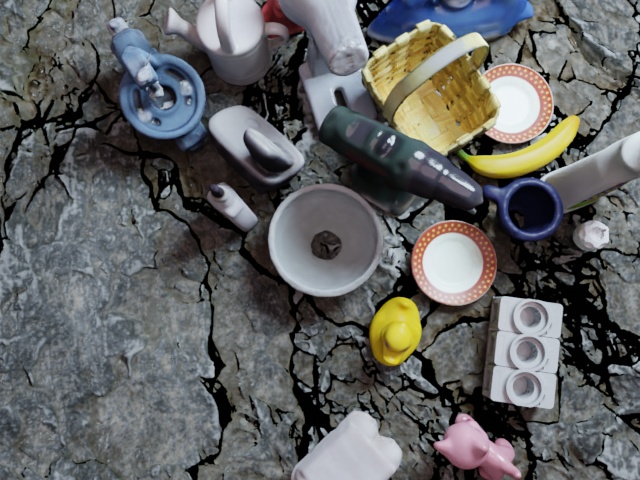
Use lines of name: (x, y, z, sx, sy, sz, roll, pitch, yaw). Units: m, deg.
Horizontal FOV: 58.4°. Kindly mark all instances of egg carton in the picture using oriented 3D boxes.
egg carton: (0.039, 0.326, 0.823, 0.150, 0.069, 0.107, -44, 85, -4)

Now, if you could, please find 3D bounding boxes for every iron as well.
iron: (0.199, -0.370, 0.863, 0.258, 0.141, 0.119, -14, 83, -1)

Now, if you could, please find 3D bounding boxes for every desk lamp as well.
desk lamp: (0.018, -0.285, 0.820, 0.118, 0.213, 0.203, -18, 83, -1)

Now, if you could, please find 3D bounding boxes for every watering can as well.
watering can: (-0.136, -0.307, 0.835, 0.173, 0.194, 0.101, -20, 83, -1)

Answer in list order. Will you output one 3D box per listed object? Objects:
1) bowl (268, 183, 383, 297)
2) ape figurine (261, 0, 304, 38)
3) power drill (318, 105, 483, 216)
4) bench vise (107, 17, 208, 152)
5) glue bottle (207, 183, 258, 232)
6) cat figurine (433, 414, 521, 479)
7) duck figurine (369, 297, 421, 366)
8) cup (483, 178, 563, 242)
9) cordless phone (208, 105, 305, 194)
bowl: (0.008, 0.003, 0.857, 0.167, 0.075, 0.167, 0, 84, 1)
ape figurine: (-0.055, -0.358, 0.890, 0.077, 0.092, 0.076, 18, 84, 3)
power drill: (0.105, -0.097, 0.800, 0.229, 0.208, 0.076, 31, 85, 4)
bench vise: (-0.257, -0.232, 0.815, 0.207, 0.220, 0.121, 38, 86, 5)
glue bottle: (-0.133, -0.055, 0.817, 0.078, 0.173, 0.037, 43, 86, 5)
cat figurine: (0.220, 0.295, 0.799, 0.127, 0.118, 0.067, 31, 85, 4)
duck figurine: (0.113, 0.135, 0.835, 0.077, 0.086, 0.105, 17, 84, 3)
cup: (0.285, -0.044, 0.848, 0.117, 0.095, 0.092, 24, 85, 4)
cordless phone: (-0.099, -0.146, 0.820, 0.147, 0.185, 0.094, 40, 86, 5)
